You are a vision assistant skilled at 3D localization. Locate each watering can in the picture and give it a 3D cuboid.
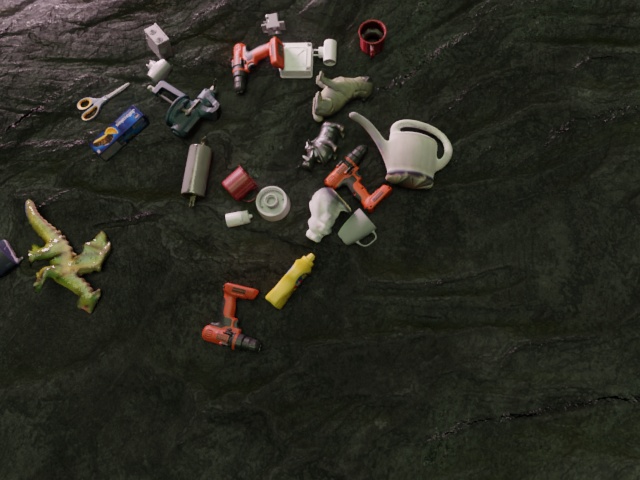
[{"bbox_3d":[0.248,-0.276,1.609,0.347,0.103,0.227,10,76,-9],"label":"watering can"}]

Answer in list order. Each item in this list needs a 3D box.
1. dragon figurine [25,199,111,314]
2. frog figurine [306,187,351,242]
[{"bbox_3d":[-0.792,0.038,1.638,0.243,0.120,0.415,-12,77,-16],"label":"dragon figurine"},{"bbox_3d":[0.005,-0.080,1.588,0.159,0.120,0.140,-42,44,3],"label":"frog figurine"}]
